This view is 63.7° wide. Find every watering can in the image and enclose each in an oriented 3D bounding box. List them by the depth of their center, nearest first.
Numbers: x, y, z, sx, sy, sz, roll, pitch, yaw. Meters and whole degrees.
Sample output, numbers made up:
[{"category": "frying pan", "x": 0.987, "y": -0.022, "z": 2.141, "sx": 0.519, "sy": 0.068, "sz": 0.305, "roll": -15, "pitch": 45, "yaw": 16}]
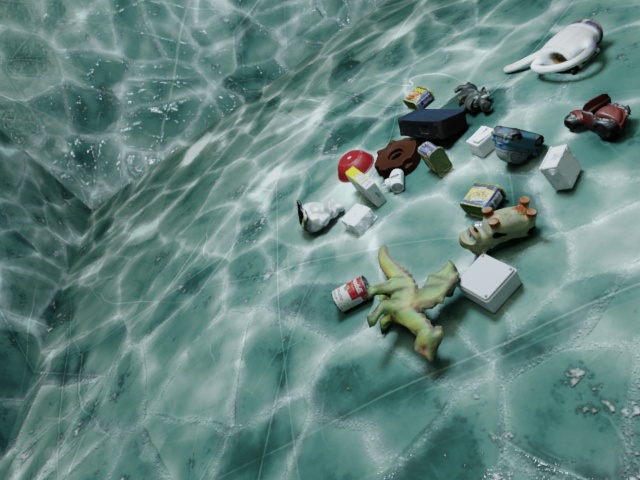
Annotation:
[{"category": "watering can", "x": 0.792, "y": -0.637, "z": 1.734, "sx": 0.225, "sy": 0.102, "sz": 0.351, "roll": -41, "pitch": 24, "yaw": -5}]

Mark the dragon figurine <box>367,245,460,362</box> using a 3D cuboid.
[{"category": "dragon figurine", "x": 0.244, "y": 0.125, "z": 1.314, "sx": 0.241, "sy": 0.120, "sz": 0.421, "roll": -19, "pitch": 39, "yaw": 26}]

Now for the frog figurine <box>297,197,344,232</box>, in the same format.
[{"category": "frog figurine", "x": 0.006, "y": -0.093, "z": 1.844, "sx": 0.160, "sy": 0.121, "sz": 0.139, "roll": -6, "pitch": 19, "yaw": -16}]
